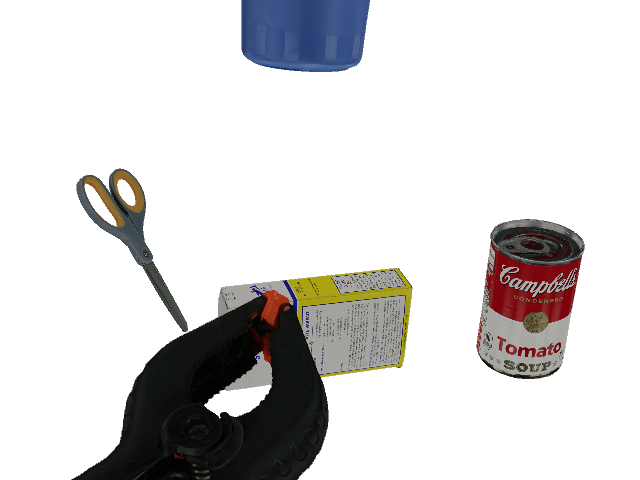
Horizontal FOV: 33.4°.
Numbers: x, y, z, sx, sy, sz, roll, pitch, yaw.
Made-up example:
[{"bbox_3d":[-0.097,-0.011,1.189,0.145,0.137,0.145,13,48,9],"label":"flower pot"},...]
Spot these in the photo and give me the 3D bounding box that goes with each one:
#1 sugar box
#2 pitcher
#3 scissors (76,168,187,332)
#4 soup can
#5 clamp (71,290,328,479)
[{"bbox_3d":[-0.007,0.081,0.993,0.176,0.093,0.048,-4,28,-14],"label":"sugar box"},{"bbox_3d":[-0.002,-0.269,0.904,0.145,0.243,0.149,6,18,7],"label":"pitcher"},{"bbox_3d":[-0.194,0.001,1.194,0.016,0.201,0.096,-27,20,35],"label":"scissors"},{"bbox_3d":[0.156,0.044,0.802,0.068,0.102,0.068,2,28,-1],"label":"soup can"},{"bbox_3d":[-0.037,0.088,0.393,0.120,0.039,0.171,24,49,17],"label":"clamp"}]
